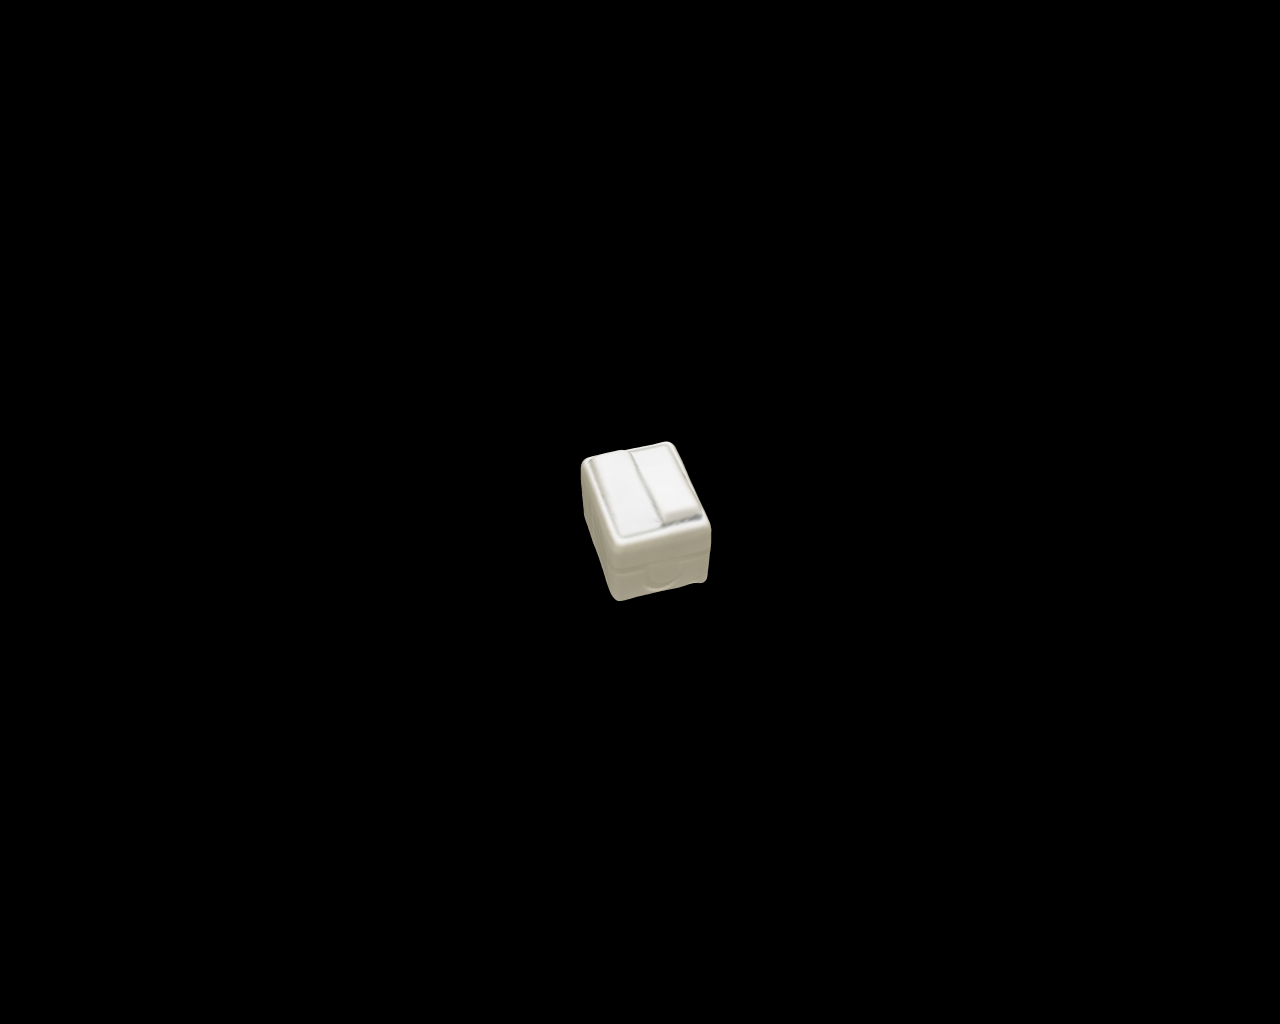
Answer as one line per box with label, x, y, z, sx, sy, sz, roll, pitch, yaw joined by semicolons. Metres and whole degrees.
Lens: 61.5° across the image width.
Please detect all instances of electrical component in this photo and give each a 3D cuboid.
electrical component;0.001;-0.003;0.650;0.062;0.061;0.096;-11;47;-11
